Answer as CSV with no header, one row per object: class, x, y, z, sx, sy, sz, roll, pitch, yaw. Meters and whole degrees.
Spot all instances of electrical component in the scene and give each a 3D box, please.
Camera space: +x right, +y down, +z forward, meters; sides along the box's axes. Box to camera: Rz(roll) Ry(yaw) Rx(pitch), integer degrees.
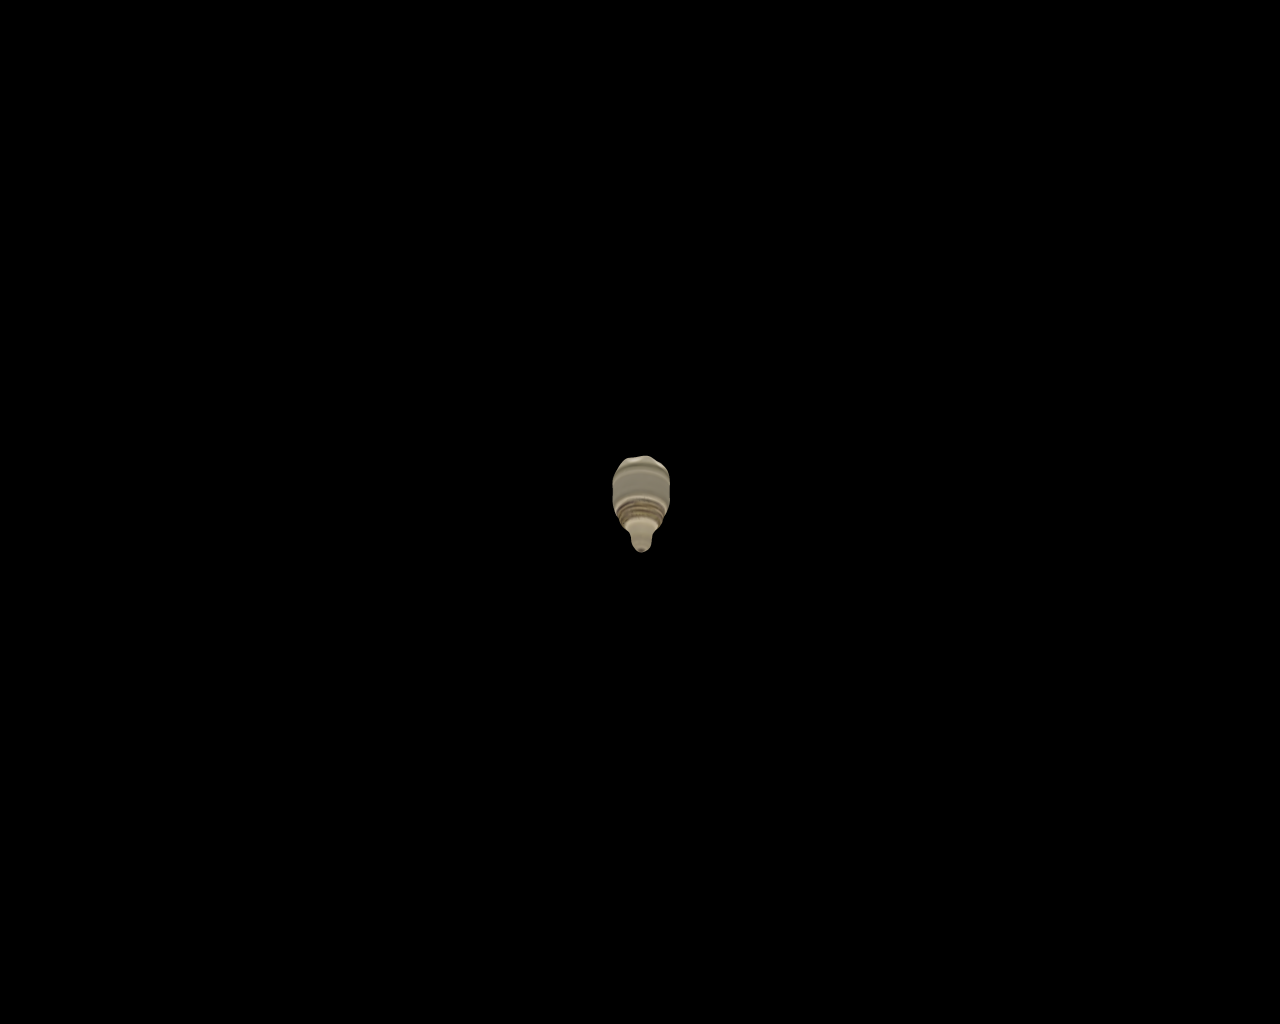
electrical component,0.001,-0.003,0.650,0.035,0.061,0.035,0,-32,0
